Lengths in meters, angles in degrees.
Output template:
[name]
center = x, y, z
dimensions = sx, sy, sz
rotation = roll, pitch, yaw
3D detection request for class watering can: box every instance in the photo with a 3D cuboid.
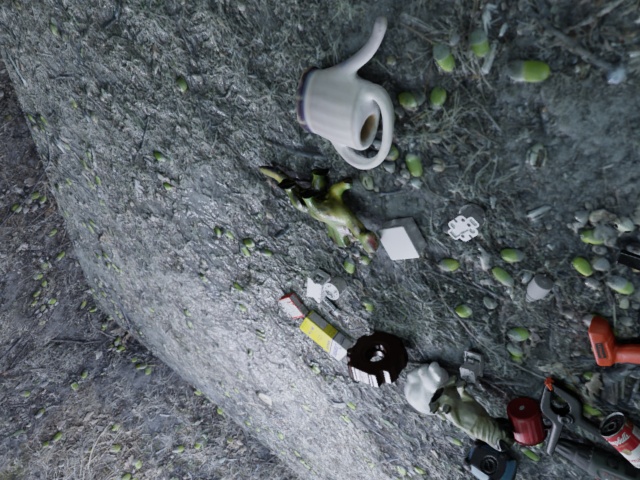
[watering can]
center = 0.053, -0.299, 1.043
dimensions = 0.226, 0.106, 0.339
rotation = 25, 140, 28

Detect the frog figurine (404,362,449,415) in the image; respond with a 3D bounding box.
[frog figurine]
center = 0.312, 0.421, 1.462
dimensions = 0.139, 0.124, 0.156
rotation = 55, 160, 22

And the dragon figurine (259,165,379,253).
[dragon figurine]
center = 0.004, -0.067, 1.332
dimensions = 0.414, 0.123, 0.238
rotation = 27, 149, 47
